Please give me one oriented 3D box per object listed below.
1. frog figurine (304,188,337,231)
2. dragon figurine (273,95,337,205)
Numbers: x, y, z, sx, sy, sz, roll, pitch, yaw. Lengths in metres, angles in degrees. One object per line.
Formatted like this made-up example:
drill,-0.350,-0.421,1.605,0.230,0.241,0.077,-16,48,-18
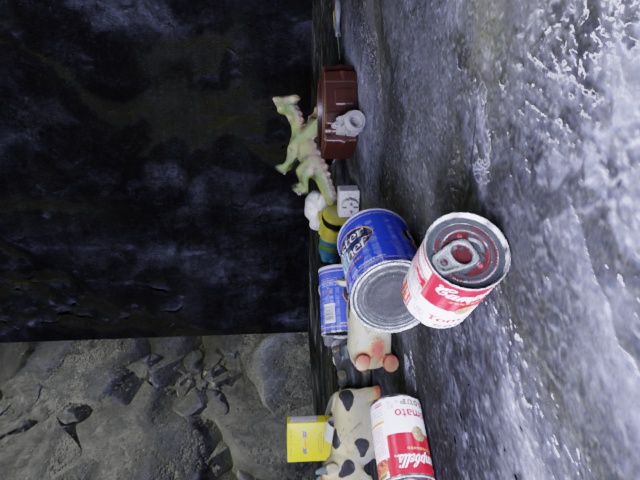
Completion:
frog figurine,0.005,-0.081,1.605,0.163,0.122,0.134,-78,12,-52
dragon figurine,-0.007,-0.255,1.449,0.415,0.123,0.237,48,133,20
